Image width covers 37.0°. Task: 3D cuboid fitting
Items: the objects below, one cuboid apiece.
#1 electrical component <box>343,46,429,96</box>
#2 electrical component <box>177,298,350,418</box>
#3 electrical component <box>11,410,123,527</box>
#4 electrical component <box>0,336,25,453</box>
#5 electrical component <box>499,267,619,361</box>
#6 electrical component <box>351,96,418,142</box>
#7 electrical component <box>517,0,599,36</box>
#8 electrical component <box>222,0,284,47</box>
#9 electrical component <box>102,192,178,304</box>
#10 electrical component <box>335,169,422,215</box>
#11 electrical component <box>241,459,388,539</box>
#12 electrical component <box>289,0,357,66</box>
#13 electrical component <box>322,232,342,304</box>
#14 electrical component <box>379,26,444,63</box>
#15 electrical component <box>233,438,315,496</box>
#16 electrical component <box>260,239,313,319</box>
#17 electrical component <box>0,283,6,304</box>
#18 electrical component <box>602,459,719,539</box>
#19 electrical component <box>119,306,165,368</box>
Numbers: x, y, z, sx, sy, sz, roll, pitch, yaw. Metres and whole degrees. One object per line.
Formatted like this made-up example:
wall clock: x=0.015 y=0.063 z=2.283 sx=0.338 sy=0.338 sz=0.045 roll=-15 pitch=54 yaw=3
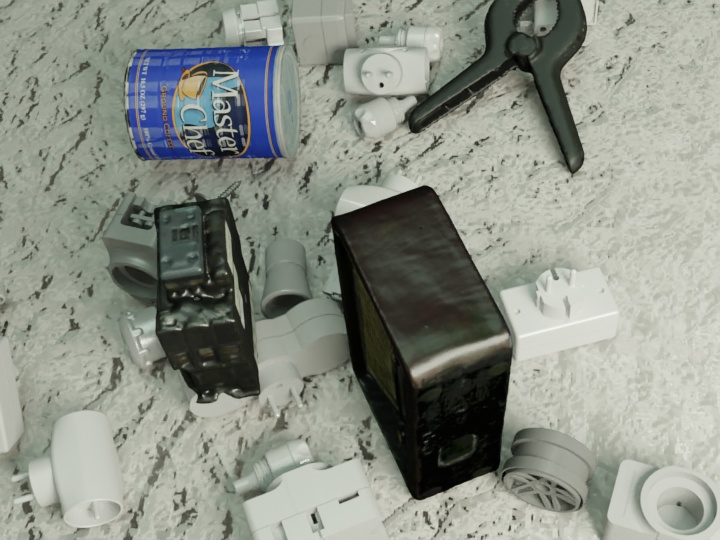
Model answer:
electrical component: x=0.023 y=-0.185 z=1.003 sx=0.077 sy=0.044 sz=0.079 roll=1 pitch=15 yaw=10
electrical component: x=-0.067 y=0.081 z=0.837 sx=0.138 sy=0.052 sz=0.073 roll=-22 pitch=55 yaw=-8
electrical component: x=-0.223 y=0.155 z=0.810 sx=0.079 sy=0.043 sz=0.077 roll=-16 pitch=55 yaw=-5
electrical component: x=-0.294 y=0.092 z=0.851 sx=0.047 sy=0.083 sz=0.075 roll=-3 pitch=17 yaw=5
electrical component: x=0.155 y=0.024 z=0.836 sx=0.083 sy=0.075 sz=0.047 roll=-14 pitch=55 yaw=-3
electrical component: x=0.025 y=-0.145 z=0.997 sx=0.061 sy=0.035 sz=0.035 roll=-26 pitch=56 yaw=-16
electrical component: x=0.190 y=-0.244 z=1.043 sx=0.081 sy=0.042 sz=0.063 roll=1 pitch=59 yaw=8
electrical component: x=-0.108 y=-0.238 z=1.072 sx=0.055 sy=0.048 sz=0.066 roll=-8 pitch=54 yaw=-8
electrical component: x=-0.173 y=-0.012 z=0.893 sx=0.050 sy=0.089 sz=0.055 roll=12 pitch=57 yaw=15
electrical component: x=0.029 y=-0.055 z=0.927 sx=0.077 sy=0.043 sz=0.079 roll=17 pitch=59 yaw=18
electrical component: x=-0.033 y=0.176 z=0.768 sx=0.089 sy=0.050 sz=0.055 roll=-20 pitch=55 yaw=-7
electrical component: x=-0.034 y=-0.257 z=1.066 sx=0.061 sy=0.061 sz=0.096 roll=-2 pitch=55 yaw=5
electrical component: x=0.000 y=0.000 z=0.877 sx=0.042 sy=0.081 sz=0.063 roll=18 pitch=82 yaw=19
electrical component: x=0.049 y=-0.221 z=1.047 sx=0.061 sy=0.035 sz=0.035 roll=6 pitch=56 yaw=14
electrical component: x=-0.064 y=0.150 z=0.799 sx=0.061 sy=0.035 sz=0.035 roll=-23 pitch=55 yaw=-6
electrical component: x=-0.062 y=0.007 z=0.897 sx=0.044 sy=0.044 sz=0.065 roll=-7 pitch=50 yaw=2
electrical component: x=-0.330 y=0.042 z=0.902 sx=0.066 sy=0.048 sz=0.055 roll=-16 pitch=47 yaw=-5
electrical component: x=0.217 y=0.171 z=0.738 sx=0.089 sy=0.055 sz=0.050 roll=14 pitch=58 yaw=16
electrical component: x=-0.162 y=0.049 z=0.878 sx=0.062 sy=0.048 sz=0.048 roll=-20 pitch=55 yaw=-16
